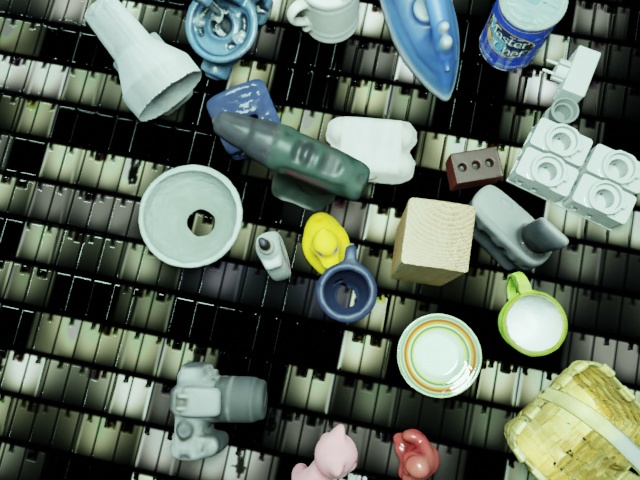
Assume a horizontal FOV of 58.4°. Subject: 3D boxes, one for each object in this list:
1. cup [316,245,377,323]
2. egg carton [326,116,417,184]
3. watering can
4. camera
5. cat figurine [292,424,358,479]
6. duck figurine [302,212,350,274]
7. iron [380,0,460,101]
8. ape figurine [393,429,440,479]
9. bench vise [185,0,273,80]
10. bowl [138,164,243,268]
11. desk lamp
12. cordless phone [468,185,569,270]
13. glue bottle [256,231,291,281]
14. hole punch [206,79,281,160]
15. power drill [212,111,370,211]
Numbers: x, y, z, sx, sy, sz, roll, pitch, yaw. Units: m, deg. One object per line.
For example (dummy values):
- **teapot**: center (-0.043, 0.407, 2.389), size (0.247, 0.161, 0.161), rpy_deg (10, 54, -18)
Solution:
- **cup**: center (0.043, 0.070, 0.894), size (0.091, 0.095, 0.118), rpy_deg (5, 81, 3)
- **egg carton**: center (0.082, -0.146, 0.940), size (0.150, 0.069, 0.107), rpy_deg (4, 81, 3)
- **watering can**: center (0.019, -0.416, 0.922), size (0.101, 0.194, 0.173), rpy_deg (30, 83, 7)
- **camera**: center (-0.152, 0.260, 0.869), size (0.136, 0.101, 0.143), rpy_deg (0, 81, 3)
- **cat figurine**: center (0.011, 0.333, 0.842), size (0.067, 0.118, 0.128), rpy_deg (38, 84, 8)
- **duck figurine**: center (0.008, 0.003, 0.911), size (0.077, 0.086, 0.104), rpy_deg (-14, 81, 0)
- **iron**: center (0.180, -0.371, 0.935), size (0.118, 0.141, 0.258), rpy_deg (-17, 81, 0)
- **ape figurine**: center (0.143, 0.328, 0.851), size (0.076, 0.092, 0.078), rpy_deg (24, 83, 6)
- **bench vise**: center (-0.154, -0.386, 0.911), size (0.121, 0.220, 0.207), rpy_deg (8, 81, 4)
- **bowl**: center (-0.202, -0.033, 0.931), size (0.167, 0.075, 0.167), rpy_deg (0, 81, 2)
- **desk lamp**: center (-0.273, -0.272, 0.901), size (0.118, 0.213, 0.203), rpy_deg (-39, 81, -4)
- **cordless phone**: center (0.296, -0.028, 0.854), size (0.147, 0.185, 0.094), rpy_deg (42, 85, 8)
- **glue bottle**: center (-0.075, 0.018, 0.868), size (0.037, 0.173, 0.078), rpy_deg (-19, 80, 0)
- **hole punch**: center (-0.118, -0.197, 0.945), size (0.108, 0.091, 0.101), rpy_deg (-24, 81, -1)
- **power drill**: center (-0.038, -0.111, 0.869), size (0.229, 0.208, 0.076), rpy_deg (19, 82, 5)
